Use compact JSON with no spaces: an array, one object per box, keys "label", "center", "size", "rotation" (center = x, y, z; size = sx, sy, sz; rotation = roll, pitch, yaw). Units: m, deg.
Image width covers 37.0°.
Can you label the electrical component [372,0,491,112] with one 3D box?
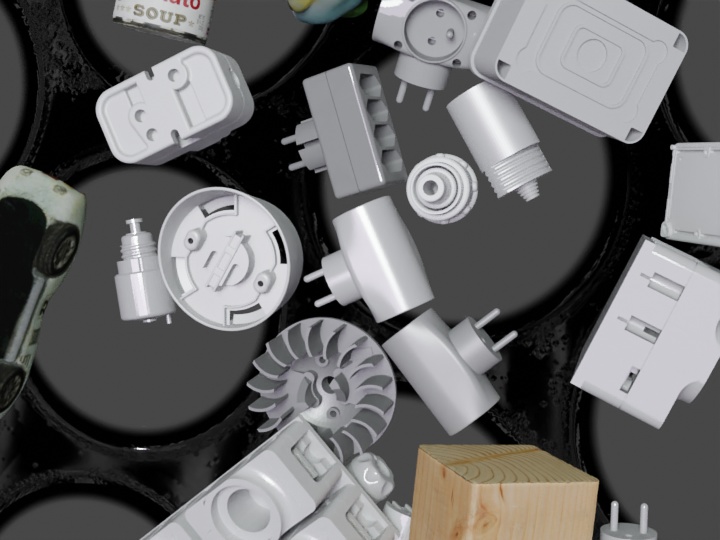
[{"label":"electrical component","center":[0.046,-0.145,0.717],"size":[0.077,0.044,0.079],"rotation":[18,113,1]}]

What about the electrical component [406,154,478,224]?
[{"label":"electrical component","center":[0.052,-0.054,0.713],"size":[0.048,0.062,0.048],"rotation":[1,94,13]}]

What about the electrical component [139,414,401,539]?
[{"label":"electrical component","center":[-0.080,0.198,0.734],"size":[0.186,0.060,0.105],"rotation":[-40,89,26]}]

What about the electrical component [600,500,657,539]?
[{"label":"electrical component","center":[0.176,0.192,0.709],"size":[0.077,0.044,0.079],"rotation":[2,94,13]}]

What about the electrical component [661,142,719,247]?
[{"label":"electrical component","center":[0.233,-0.045,0.664],"size":[0.061,0.096,0.061],"rotation":[4,95,-15]}]

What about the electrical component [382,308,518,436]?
[{"label":"electrical component","center":[0.069,0.058,0.725],"size":[0.079,0.044,0.077],"rotation":[-38,85,13]}]

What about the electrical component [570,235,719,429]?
[{"label":"electrical component","center":[0.178,0.033,0.644],"size":[0.062,0.150,0.089],"rotation":[28,99,11]}]

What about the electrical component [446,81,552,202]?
[{"label":"electrical component","center":[0.095,-0.083,0.711],"size":[0.043,0.043,0.081],"rotation":[-29,87,13]}]

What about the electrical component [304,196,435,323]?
[{"label":"electrical component","center":[0.000,0.000,0.738],"size":[0.079,0.043,0.077],"rotation":[-24,88,13]}]

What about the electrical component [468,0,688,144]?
[{"label":"electrical component","center":[0.133,-0.136,0.670],"size":[0.113,0.057,0.078],"rotation":[23,99,-18]}]

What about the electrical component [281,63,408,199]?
[{"label":"electrical component","center":[-0.019,-0.089,0.737],"size":[0.076,0.047,0.083],"rotation":[-16,91,24]}]

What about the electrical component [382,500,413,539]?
[{"label":"electrical component","center":[0.026,0.188,0.747],"size":[0.040,0.040,0.046],"rotation":[20,92,11]}]

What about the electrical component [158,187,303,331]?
[{"label":"electrical component","center":[-0.089,-0.008,0.747],"size":[0.099,0.064,0.099],"rotation":[1,94,13]}]

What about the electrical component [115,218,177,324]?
[{"label":"electrical component","center":[-0.157,0.002,0.776],"size":[0.040,0.040,0.078],"rotation":[-8,92,13]}]

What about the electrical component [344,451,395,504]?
[{"label":"electrical component","center":[-0.007,0.157,0.755],"size":[0.061,0.035,0.035],"rotation":[-40,84,15]}]

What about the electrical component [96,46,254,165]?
[{"label":"electrical component","center":[-0.126,-0.113,0.752],"size":[0.095,0.059,0.053],"rotation":[-23,88,13]}]
